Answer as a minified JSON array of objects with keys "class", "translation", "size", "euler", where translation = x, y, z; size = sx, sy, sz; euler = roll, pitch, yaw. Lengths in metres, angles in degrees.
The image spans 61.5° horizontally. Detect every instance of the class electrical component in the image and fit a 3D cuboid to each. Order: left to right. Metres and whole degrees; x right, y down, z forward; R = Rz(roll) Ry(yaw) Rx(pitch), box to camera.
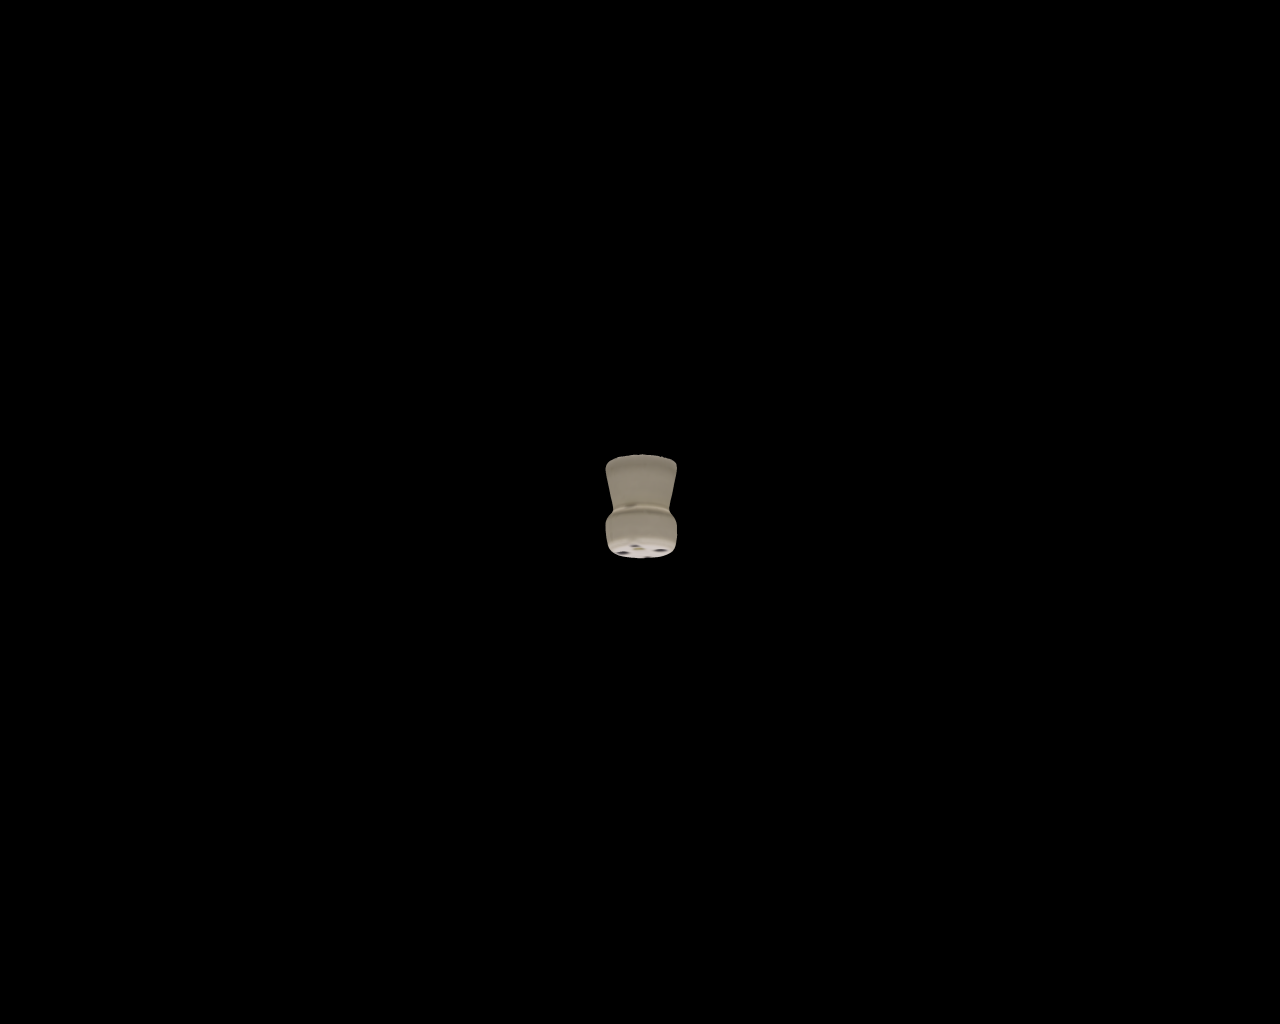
[{"class":"electrical component","translation":[0.001,-0.003,0.650],"size":[0.045,0.055,0.045],"euler":[0,-15,0]}]
